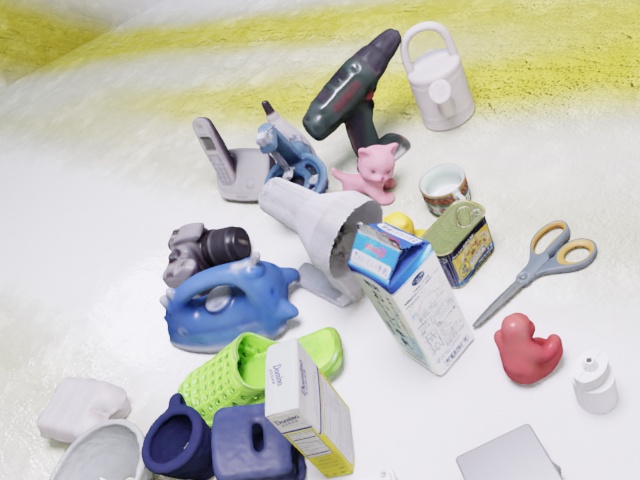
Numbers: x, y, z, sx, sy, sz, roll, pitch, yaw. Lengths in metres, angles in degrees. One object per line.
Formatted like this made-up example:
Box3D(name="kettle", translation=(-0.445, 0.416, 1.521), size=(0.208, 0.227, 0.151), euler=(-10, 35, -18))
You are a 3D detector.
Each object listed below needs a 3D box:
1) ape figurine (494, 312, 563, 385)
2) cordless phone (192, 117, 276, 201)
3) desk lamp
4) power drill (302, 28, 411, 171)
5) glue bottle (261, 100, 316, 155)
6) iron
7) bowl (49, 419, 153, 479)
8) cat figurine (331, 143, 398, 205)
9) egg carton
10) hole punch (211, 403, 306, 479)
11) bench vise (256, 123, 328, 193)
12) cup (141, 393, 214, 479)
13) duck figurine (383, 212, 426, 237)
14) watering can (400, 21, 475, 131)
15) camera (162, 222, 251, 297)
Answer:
Box3D(name="ape figurine", translation=(0.238, 0.120, 0.673), size=(0.077, 0.092, 0.076), euler=(23, 64, 44))
Box3D(name="cordless phone", translation=(-0.172, -0.166, 1.146), size=(0.147, 0.186, 0.094), euler=(3, 52, 35))
Box3D(name="desk lamp", translation=(0.008, 0.003, 0.841), size=(0.202, 0.214, 0.118), euler=(21, 63, 43))
Box3D(name="power drill", translation=(0.084, -0.232, 1.031), size=(0.230, 0.209, 0.075), euler=(-40, 41, -9))
Box3D(name="glue bottle", translation=(-0.071, -0.204, 1.129), size=(0.078, 0.174, 0.037), euler=(-19, 42, 16))
Box3D(name="iron", translation=(-0.166, 0.098, 0.913), size=(0.258, 0.142, 0.118), euler=(-19, 42, 15))
Box3D(name="bowl", translation=(-0.295, 0.343, 0.802), size=(0.167, 0.075, 0.167), euler=(-17, 43, 17))
Box3D(name="cat figurine", translation=(0.081, -0.119, 0.990), size=(0.127, 0.118, 0.067), euler=(-11, 45, 24))
Box3D(name="egg carton", translation=(-0.380, 0.278, 0.925), size=(0.149, 0.070, 0.107), euler=(-3, 48, 30))
Box3D(name="hole punch", translation=(-0.078, 0.261, 0.734), size=(0.101, 0.091, 0.108), euler=(-25, 41, 9))
Box3D(name="bench vise", translation=(-0.063, -0.132, 1.016), size=(0.121, 0.220, 0.207), euler=(-31, 40, 2))
Box3D(name="cup", translation=(-0.178, 0.276, 0.779), size=(0.091, 0.095, 0.117), euler=(-25, 41, 9))
Box3D(name="duck figurine", translation=(0.130, -0.004, 0.870), size=(0.077, 0.086, 0.104), euler=(-46, 42, -16))
Box3D(name="watering can", translation=(0.210, -0.297, 1.027), size=(0.101, 0.195, 0.172), euler=(-32, 40, 1))
Box3D(name="camera", translation=(-0.205, 0.023, 1.043), size=(0.136, 0.101, 0.143), euler=(-12, 44, 23))
